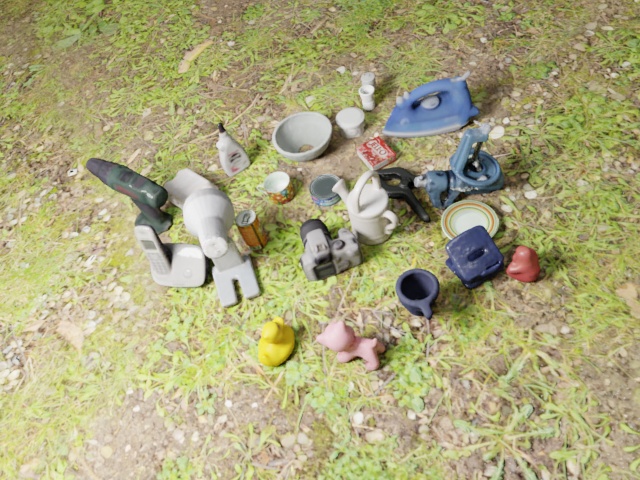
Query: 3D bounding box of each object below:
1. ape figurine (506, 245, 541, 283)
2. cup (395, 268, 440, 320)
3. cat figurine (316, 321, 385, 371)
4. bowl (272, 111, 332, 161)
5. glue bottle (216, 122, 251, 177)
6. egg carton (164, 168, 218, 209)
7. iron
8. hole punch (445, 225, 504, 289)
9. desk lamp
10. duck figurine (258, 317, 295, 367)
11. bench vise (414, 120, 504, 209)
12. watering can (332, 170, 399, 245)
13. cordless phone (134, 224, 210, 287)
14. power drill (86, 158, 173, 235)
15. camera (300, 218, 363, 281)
[{"bbox_3d":[0.435,0.044,1.223,0.078,0.092,0.076,-26,53,-6],"label":"ape figurine"},{"bbox_3d":[0.213,0.131,1.210,0.091,0.095,0.117,-19,53,-1],"label":"cup"},{"bbox_3d":[0.063,0.207,1.175,0.127,0.118,0.067,8,57,18],"label":"cat figurine"},{"bbox_3d":[-0.042,-0.271,1.569,0.167,0.075,0.167,-6,54,9],"label":"bowl"},{"bbox_3d":[-0.244,-0.249,1.539,0.078,0.173,0.037,-38,55,-15],"label":"glue bottle"},{"bbox_3d":[-0.348,-0.128,1.541,0.150,0.069,0.107,29,66,29],"label":"egg carton"},{"bbox_3d":[0.285,-0.362,1.517,0.258,0.142,0.118,-15,53,3],"label":"iron"},{"bbox_3d":[0.339,0.036,1.252,0.109,0.091,0.101,-30,54,-9],"label":"hole punch"},{"bbox_3d":[-0.227,0.013,1.322,0.118,0.214,0.203,-22,53,-3],"label":"desk lamp"},{"bbox_3d":[-0.101,0.213,1.229,0.077,0.086,0.105,15,60,22],"label":"duck figurine"},{"bbox_3d":[0.327,-0.164,1.317,0.207,0.220,0.121,-27,53,-7],"label":"bench vise"},{"bbox_3d":[0.104,-0.084,1.327,0.172,0.194,0.101,10,58,19],"label":"watering can"},{"bbox_3d":[-0.350,0.032,1.354,0.147,0.185,0.094,-1,55,13],"label":"cordless phone"},{"bbox_3d":[-0.472,-0.110,1.469,0.228,0.209,0.076,18,61,24],"label":"power drill"},{"bbox_3d":[0.012,0.005,1.343,0.143,0.101,0.136,-20,53,-2],"label":"camera"}]
